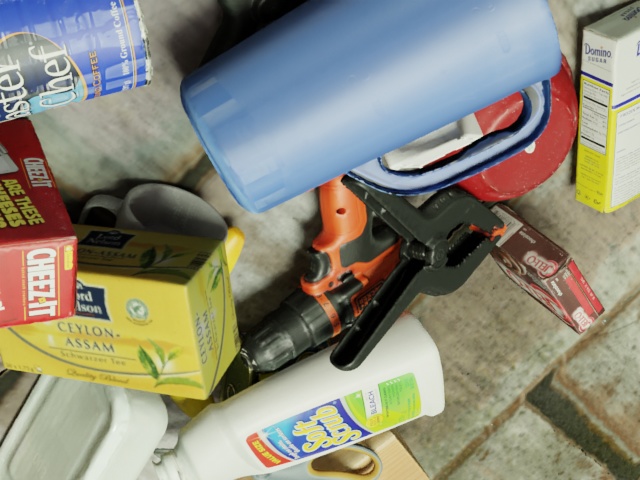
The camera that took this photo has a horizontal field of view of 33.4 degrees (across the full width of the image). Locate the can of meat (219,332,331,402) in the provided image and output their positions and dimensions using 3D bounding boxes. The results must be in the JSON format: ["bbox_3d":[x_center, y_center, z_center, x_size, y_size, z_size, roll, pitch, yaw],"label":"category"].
[{"bbox_3d":[-0.039,0.125,0.954,0.083,0.057,0.102,-8,124,-25],"label":"can of meat"}]

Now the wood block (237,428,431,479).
[{"bbox_3d":[-0.011,0.245,1.027,0.206,0.090,0.090,-37,129,0],"label":"wood block"}]

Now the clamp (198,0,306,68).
[{"bbox_3d":[-0.048,-0.166,0.761,0.120,0.039,0.171,-25,136,-14],"label":"clamp"}]

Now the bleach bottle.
[{"bbox_3d":[-0.019,0.151,0.905,0.250,0.068,0.102,-23,135,-13],"label":"bleach bottle"}]

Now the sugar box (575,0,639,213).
[{"bbox_3d":[0.274,-0.119,0.947,0.093,0.048,0.176,-27,128,-26],"label":"sugar box"}]

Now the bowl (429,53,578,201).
[{"bbox_3d":[0.163,-0.092,0.911,0.162,0.055,0.162,-13,126,-19],"label":"bowl"}]

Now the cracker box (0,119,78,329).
[{"bbox_3d":[-0.277,-0.005,0.677,0.213,0.164,0.072,-6,125,-23],"label":"cracker box"}]

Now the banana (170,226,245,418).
[{"bbox_3d":[-0.101,0.077,0.897,0.069,0.037,0.198,-1,116,-9],"label":"banana"}]

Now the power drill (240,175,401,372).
[{"bbox_3d":[-0.006,0.001,0.869,0.184,0.057,0.187,-35,134,-23],"label":"power drill"}]

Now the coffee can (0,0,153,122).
[{"bbox_3d":[-0.189,-0.130,0.677,0.140,0.103,0.103,-17,127,-16],"label":"coffee can"}]

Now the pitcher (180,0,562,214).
[{"bbox_3d":[0.037,-0.109,0.736,0.243,0.149,0.145,-29,156,2],"label":"pitcher"}]

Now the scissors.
[{"bbox_3d":[-0.044,0.223,0.950,0.201,0.016,0.096,-4,101,-6],"label":"scissors"}]

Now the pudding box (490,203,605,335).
[{"bbox_3d":[0.197,0.025,0.968,0.039,0.114,0.090,-41,130,-1],"label":"pudding box"}]

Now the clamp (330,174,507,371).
[{"bbox_3d":[0.081,0.018,0.886,0.209,0.036,0.164,-7,111,-47],"label":"clamp"}]
